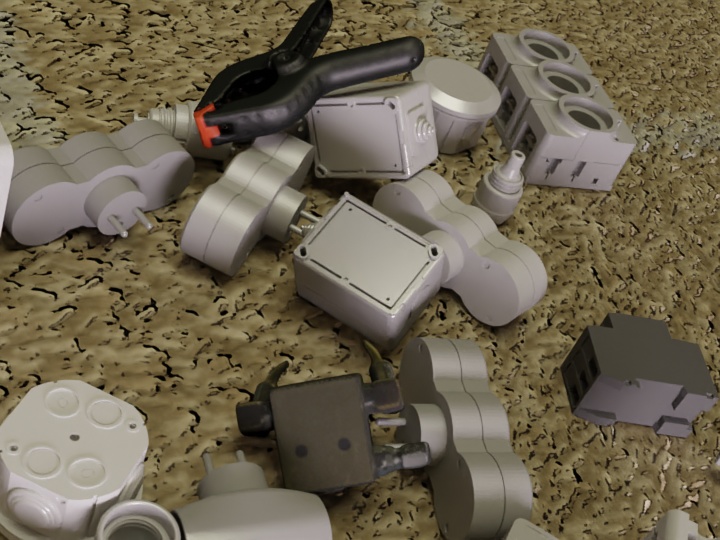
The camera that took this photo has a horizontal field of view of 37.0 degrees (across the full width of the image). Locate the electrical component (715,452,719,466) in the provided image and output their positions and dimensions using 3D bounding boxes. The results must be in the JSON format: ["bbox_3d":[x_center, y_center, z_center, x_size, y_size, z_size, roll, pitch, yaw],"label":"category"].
[{"bbox_3d":[0.267,0.139,0.715,0.061,0.035,0.035,30,41,11],"label":"electrical component"}]

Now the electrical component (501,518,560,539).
[{"bbox_3d":[0.083,0.182,0.566,0.050,0.055,0.089,30,41,8],"label":"electrical component"}]

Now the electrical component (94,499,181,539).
[{"bbox_3d":[-0.112,0.141,0.527,0.040,0.046,0.040,13,41,-12],"label":"electrical component"}]

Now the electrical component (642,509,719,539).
[{"bbox_3d":[0.166,0.183,0.578,0.050,0.089,0.055,24,40,1],"label":"electrical component"}]

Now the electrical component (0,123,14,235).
[{"bbox_3d":[-0.245,-0.047,0.618,0.057,0.113,0.078,-8,49,-35],"label":"electrical component"}]

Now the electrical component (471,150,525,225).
[{"bbox_3d":[0.113,-0.067,0.846,0.035,0.061,0.035,13,41,-12],"label":"electrical component"}]

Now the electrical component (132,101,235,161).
[{"bbox_3d":[-0.127,-0.104,0.790,0.078,0.040,0.040,5,43,-19],"label":"electrical component"}]

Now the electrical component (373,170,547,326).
[{"bbox_3d":[0.060,-0.012,0.768,0.138,0.052,0.074,41,44,21],"label":"electrical component"}]

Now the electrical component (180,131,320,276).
[{"bbox_3d":[-0.060,-0.043,0.746,0.074,0.052,0.138,27,40,4],"label":"electrical component"}]

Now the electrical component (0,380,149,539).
[{"bbox_3d":[-0.149,0.100,0.550,0.080,0.051,0.080,13,41,-12],"label":"electrical component"}]

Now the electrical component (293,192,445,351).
[{"bbox_3d":[0.000,0.000,0.715,0.096,0.061,0.061,32,64,17],"label":"electrical component"}]

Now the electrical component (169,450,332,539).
[{"bbox_3d":[-0.063,0.128,0.565,0.077,0.044,0.079,-1,46,-26],"label":"electrical component"}]

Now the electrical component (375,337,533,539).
[{"bbox_3d":[0.045,0.098,0.642,0.074,0.052,0.138,4,44,-21],"label":"electrical component"}]

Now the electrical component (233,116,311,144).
[{"bbox_3d":[-0.056,-0.116,0.832,0.083,0.047,0.075,-11,60,-33],"label":"electrical component"}]

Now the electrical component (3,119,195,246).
[{"bbox_3d":[-0.165,-0.048,0.703,0.138,0.052,0.073,-22,58,-40],"label":"electrical component"}]

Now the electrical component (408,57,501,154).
[{"bbox_3d":[0.075,-0.141,0.916,0.080,0.051,0.080,13,42,-12],"label":"electrical component"}]

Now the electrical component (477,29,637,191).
[{"bbox_3d":[0.171,-0.146,0.958,0.089,0.061,0.150,3,44,-22],"label":"electrical component"}]

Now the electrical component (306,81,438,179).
[{"bbox_3d":[0.017,-0.105,0.800,0.096,0.061,0.061,3,24,31],"label":"electrical component"}]
